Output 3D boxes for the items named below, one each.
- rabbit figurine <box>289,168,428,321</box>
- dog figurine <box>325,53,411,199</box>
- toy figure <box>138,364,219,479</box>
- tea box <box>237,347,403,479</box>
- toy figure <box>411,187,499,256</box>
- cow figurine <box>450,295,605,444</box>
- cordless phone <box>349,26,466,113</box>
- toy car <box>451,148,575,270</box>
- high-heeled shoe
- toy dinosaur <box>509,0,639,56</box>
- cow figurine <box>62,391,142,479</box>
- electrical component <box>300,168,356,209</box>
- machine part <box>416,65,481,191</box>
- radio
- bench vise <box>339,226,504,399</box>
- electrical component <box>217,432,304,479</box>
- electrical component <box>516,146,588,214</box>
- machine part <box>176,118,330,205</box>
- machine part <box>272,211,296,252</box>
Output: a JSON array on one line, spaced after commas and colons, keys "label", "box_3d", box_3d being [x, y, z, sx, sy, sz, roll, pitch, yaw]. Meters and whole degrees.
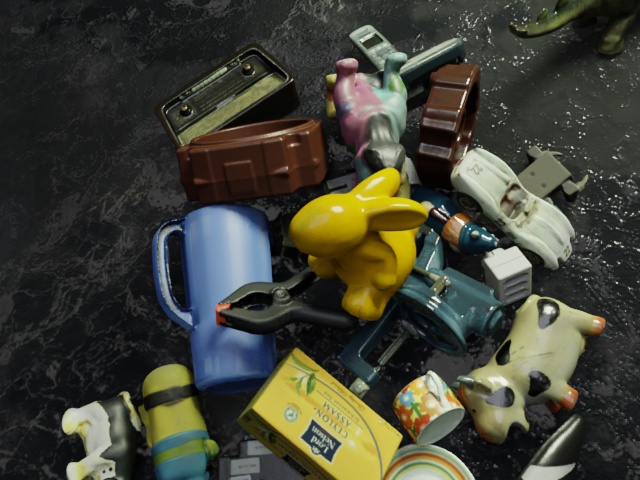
[{"label": "rabbit figurine", "box_3d": [0.043, 0.000, 0.602, 0.162, 0.173, 0.122, -40, 52, 18]}, {"label": "dog figurine", "box_3d": [0.073, -0.147, 0.788, 0.108, 0.191, 0.219, -5, 89, -10]}, {"label": "toy figure", "box_3d": [-0.180, 0.249, 0.693, 0.082, 0.089, 0.180, 2, 52, -31]}, {"label": "tea box", "box_3d": [0.000, 0.223, 0.634, 0.169, 0.068, 0.098, 39, 49, -1]}, {"label": "toy figure", "box_3d": [0.185, -0.022, 0.755, 0.064, 0.057, 0.155, -12, 38, -26]}, {"label": "cow figurine", "box_3d": [0.247, 0.157, 0.658, 0.127, 0.085, 0.195, 27, 75, 15]}, {"label": "cordless phone", "box_3d": [0.143, -0.320, 0.914, 0.147, 0.088, 0.184, -29, 58, -3]}, {"label": "toy car", "box_3d": [0.265, -0.041, 0.731, 0.202, 0.056, 0.073, 40, 71, -4]}, {"label": "high-heeled shoe", "box_3d": [0.265, 0.323, 0.566, 0.145, 0.086, 0.248, 30, 86, 34]}, {"label": "toy dinosaur", "box_3d": [0.459, -0.398, 0.822, 0.471, 0.198, 0.105, -38, 60, -10]}, {"label": "cow figurine", "box_3d": [-0.275, 0.291, 0.708, 0.098, 0.068, 0.167, -20, 63, -5]}, {"label": "electrical component", "box_3d": [0.025, -0.067, 0.831, 0.119, 0.047, 0.075, -14, 61, 3]}, {"label": "machine part", "box_3d": [0.186, -0.161, 0.777, 0.056, 0.179, 0.179, 14, 68, 21]}, {"label": "radio", "box_3d": [-0.161, -0.233, 0.934, 0.229, 0.073, 0.131, -34, 63, -7]}, {"label": "bench vise", "box_3d": [0.103, 0.094, 0.700, 0.224, 0.128, 0.240, 34, 71, 27]}, {"label": "electrical component", "box_3d": [-0.065, 0.306, 0.662, 0.115, 0.058, 0.134, -5, 63, 7]}, {"label": "electrical component", "box_3d": [0.336, -0.089, 0.784, 0.078, 0.045, 0.102, -50, 59, 17]}, {"label": "machine part", "box_3d": [-0.093, -0.123, 0.797, 0.201, 0.201, 0.087, -6, 107, 11]}, {"label": "machine part", "box_3d": [-0.002, -0.002, 0.788, 0.139, 0.039, 0.084, 10, 74, -13]}]
